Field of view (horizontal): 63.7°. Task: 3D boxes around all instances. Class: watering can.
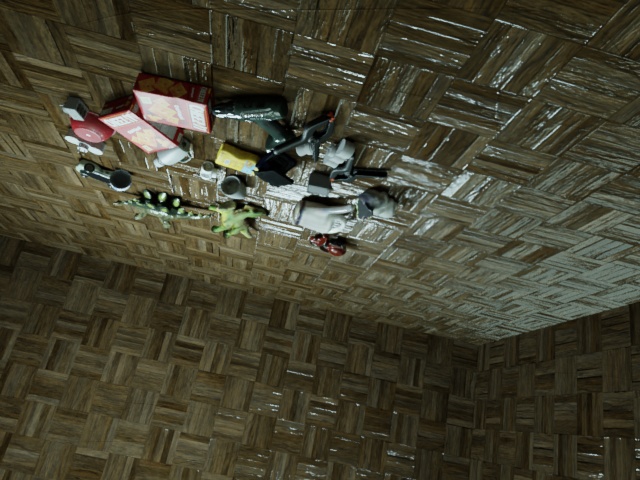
[{"bbox_3d":[0.006,-0.102,2.036,0.224,0.106,0.342,15,160,-7],"label":"watering can"}]

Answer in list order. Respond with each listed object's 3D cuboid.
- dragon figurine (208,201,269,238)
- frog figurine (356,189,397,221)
[{"bbox_3d":[-0.340,-0.090,2.295,0.241,0.124,0.406,-10,161,27],"label":"dragon figurine"},{"bbox_3d":[0.216,-0.134,1.889,0.160,0.124,0.135,-19,162,-27],"label":"frog figurine"}]
